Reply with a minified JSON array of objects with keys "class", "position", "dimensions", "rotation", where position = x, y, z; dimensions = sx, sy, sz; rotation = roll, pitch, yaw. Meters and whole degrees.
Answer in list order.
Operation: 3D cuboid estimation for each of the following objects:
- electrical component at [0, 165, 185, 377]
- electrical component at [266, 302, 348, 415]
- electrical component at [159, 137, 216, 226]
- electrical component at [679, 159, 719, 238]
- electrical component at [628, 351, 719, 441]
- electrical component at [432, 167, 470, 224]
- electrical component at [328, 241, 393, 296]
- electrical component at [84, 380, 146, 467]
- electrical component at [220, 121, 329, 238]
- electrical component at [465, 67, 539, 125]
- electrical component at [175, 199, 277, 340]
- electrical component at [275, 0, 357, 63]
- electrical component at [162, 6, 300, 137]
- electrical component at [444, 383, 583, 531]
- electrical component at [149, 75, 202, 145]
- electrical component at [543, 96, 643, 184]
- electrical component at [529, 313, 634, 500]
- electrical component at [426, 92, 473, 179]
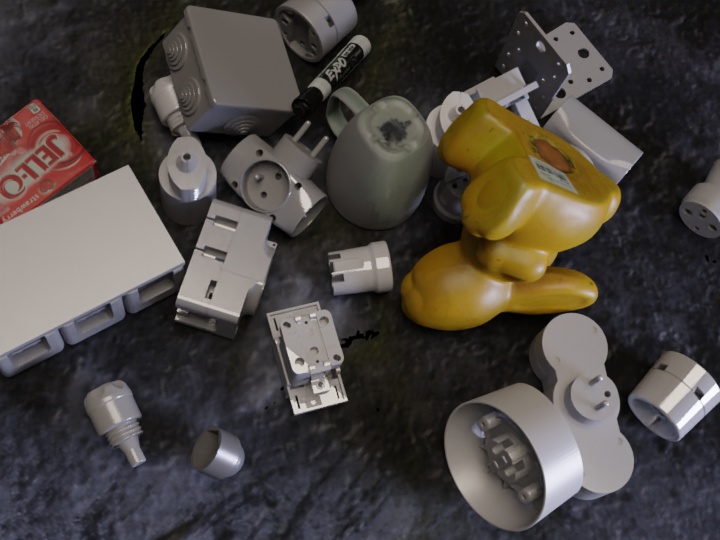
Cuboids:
[{"class":"electrical component","position":[-0.216,0.002,0.793],"dimensions":[0.150,0.061,0.089],"rotation":[-28,77,-16]},{"class":"electrical component","position":[-0.038,0.061,0.797],"dimensions":[0.042,0.063,0.081],"rotation":[-13,71,-14]},{"class":"electrical component","position":[-0.131,-0.069,0.821],"dimensions":[0.043,0.081,0.043],"rotation":[3,70,-7]},{"class":"electrical component","position":[0.300,-0.060,0.898],"dimensions":[0.045,0.045,0.055],"rotation":[42,71,8]},{"class":"electrical component","position":[0.241,0.098,0.829],"dimensions":[0.047,0.055,0.055],"rotation":[-43,81,-15]},{"class":"electrical component","position":[0.081,-0.063,0.867],"dimensions":[0.040,0.046,0.040],"rotation":[2,70,-6]},{"class":"electrical component","position":[0.000,0.000,0.838],"dimensions":[0.046,0.040,0.040],"rotation":[-8,72,-4]},{"class":"electrical component","position":[-0.173,0.112,0.775],"dimensions":[0.035,0.035,0.061],"rotation":[-26,78,-16]},{"class":"electrical component","position":[-0.057,-0.080,0.845],"dimensions":[0.077,0.044,0.079],"rotation":[41,101,7]},{"class":"electrical component","position":[0.116,-0.126,0.884],"dimensions":[0.042,0.081,0.063],"rotation":[-28,99,-16]},{"class":"electrical component","position":[-0.099,0.001,0.815],"dimensions":[0.056,0.050,0.089],"rotation":[18,67,-3]},{"class":"electrical component","position":[-0.036,-0.210,0.900],"dimensions":[0.055,0.055,0.047],"rotation":[42,66,8]},{"class":"electrical component","position":[-0.102,-0.155,0.856],"dimensions":[0.100,0.048,0.099],"rotation":[-2,68,-42]},{"class":"electrical component","position":[0.111,0.133,0.777],"dimensions":[0.064,0.099,0.099],"rotation":[-24,75,-22]},{"class":"electrical component","position":[-0.144,-0.124,0.864],"dimensions":[0.035,0.035,0.061],"rotation":[-22,77,-15]},{"class":"electrical component","position":[0.181,-0.093,0.894],"dimensions":[0.077,0.043,0.079],"rotation":[40,70,7]},{"class":"electrical component","position":[0.170,0.098,0.807],"dimensions":[0.052,0.073,0.138],"rotation":[-6,71,-10]},{"class":"electrical component","position":[0.073,-0.110,0.864],"dimensions":[0.043,0.081,0.043],"rotation":[3,70,-7]}]
